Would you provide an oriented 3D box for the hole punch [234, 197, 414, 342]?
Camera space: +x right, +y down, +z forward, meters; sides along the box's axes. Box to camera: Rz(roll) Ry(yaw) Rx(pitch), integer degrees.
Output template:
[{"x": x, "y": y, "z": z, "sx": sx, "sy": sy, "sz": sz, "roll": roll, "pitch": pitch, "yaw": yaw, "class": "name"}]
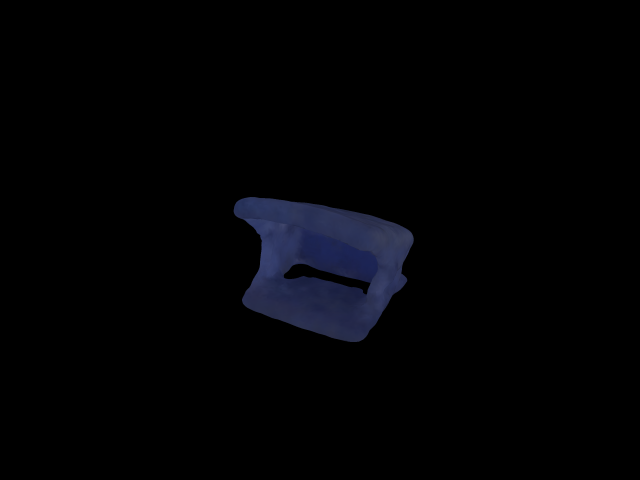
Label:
[{"x": 0.004, "y": 0.001, "z": 0.400, "sx": 0.108, "sy": 0.091, "sz": 0.101, "roll": 14, "pitch": 32, "yaw": 24, "class": "hole punch"}]
